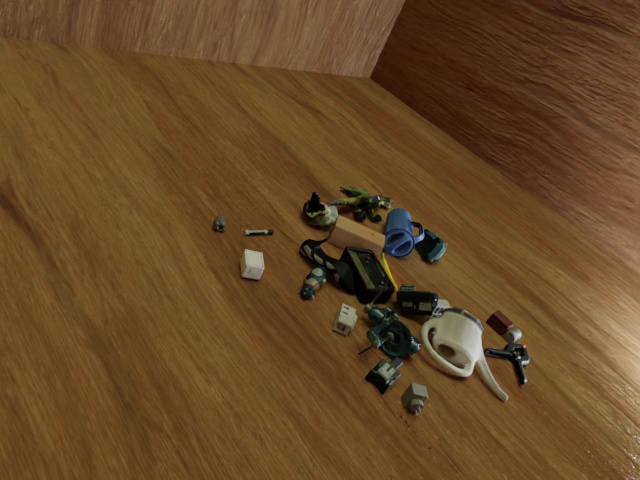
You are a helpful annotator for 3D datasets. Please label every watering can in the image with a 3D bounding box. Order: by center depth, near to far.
[{"bbox_3d":[0.489,0.363,1.711,0.347,0.102,0.229,34,50,-1],"label":"watering can"}]

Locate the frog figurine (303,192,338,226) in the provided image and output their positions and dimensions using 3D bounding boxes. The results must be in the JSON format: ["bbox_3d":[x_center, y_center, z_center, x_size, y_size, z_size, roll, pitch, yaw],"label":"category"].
[{"bbox_3d":[0.006,-0.106,2.100,0.139,0.123,0.157,35,-5,30],"label":"frog figurine"}]

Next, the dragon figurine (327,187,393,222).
[{"bbox_3d":[0.171,-0.184,2.334,0.409,0.121,0.246,8,19,-29],"label":"dragon figurine"}]
